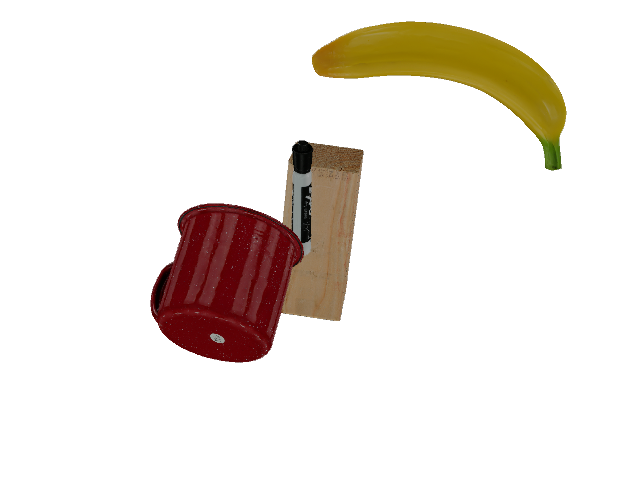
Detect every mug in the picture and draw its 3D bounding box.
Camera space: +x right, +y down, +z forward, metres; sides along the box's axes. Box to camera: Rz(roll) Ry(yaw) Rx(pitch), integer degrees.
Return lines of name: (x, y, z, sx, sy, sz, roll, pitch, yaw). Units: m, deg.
mug: (-0.075, 0.034, 0.751, 0.117, 0.081, 0.093, -7, -35, 34)

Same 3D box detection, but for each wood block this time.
wood block: (-0.003, -0.012, 1.375, 0.090, 0.206, 0.090, 8, 25, 2)

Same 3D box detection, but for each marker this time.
marker: (-0.017, -0.038, 0.977, 0.020, 0.121, 0.020, 1, 38, -1)

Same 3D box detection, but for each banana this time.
banana: (0.095, -0.114, 0.742, 0.197, 0.069, 0.037, 21, -1, -9)
